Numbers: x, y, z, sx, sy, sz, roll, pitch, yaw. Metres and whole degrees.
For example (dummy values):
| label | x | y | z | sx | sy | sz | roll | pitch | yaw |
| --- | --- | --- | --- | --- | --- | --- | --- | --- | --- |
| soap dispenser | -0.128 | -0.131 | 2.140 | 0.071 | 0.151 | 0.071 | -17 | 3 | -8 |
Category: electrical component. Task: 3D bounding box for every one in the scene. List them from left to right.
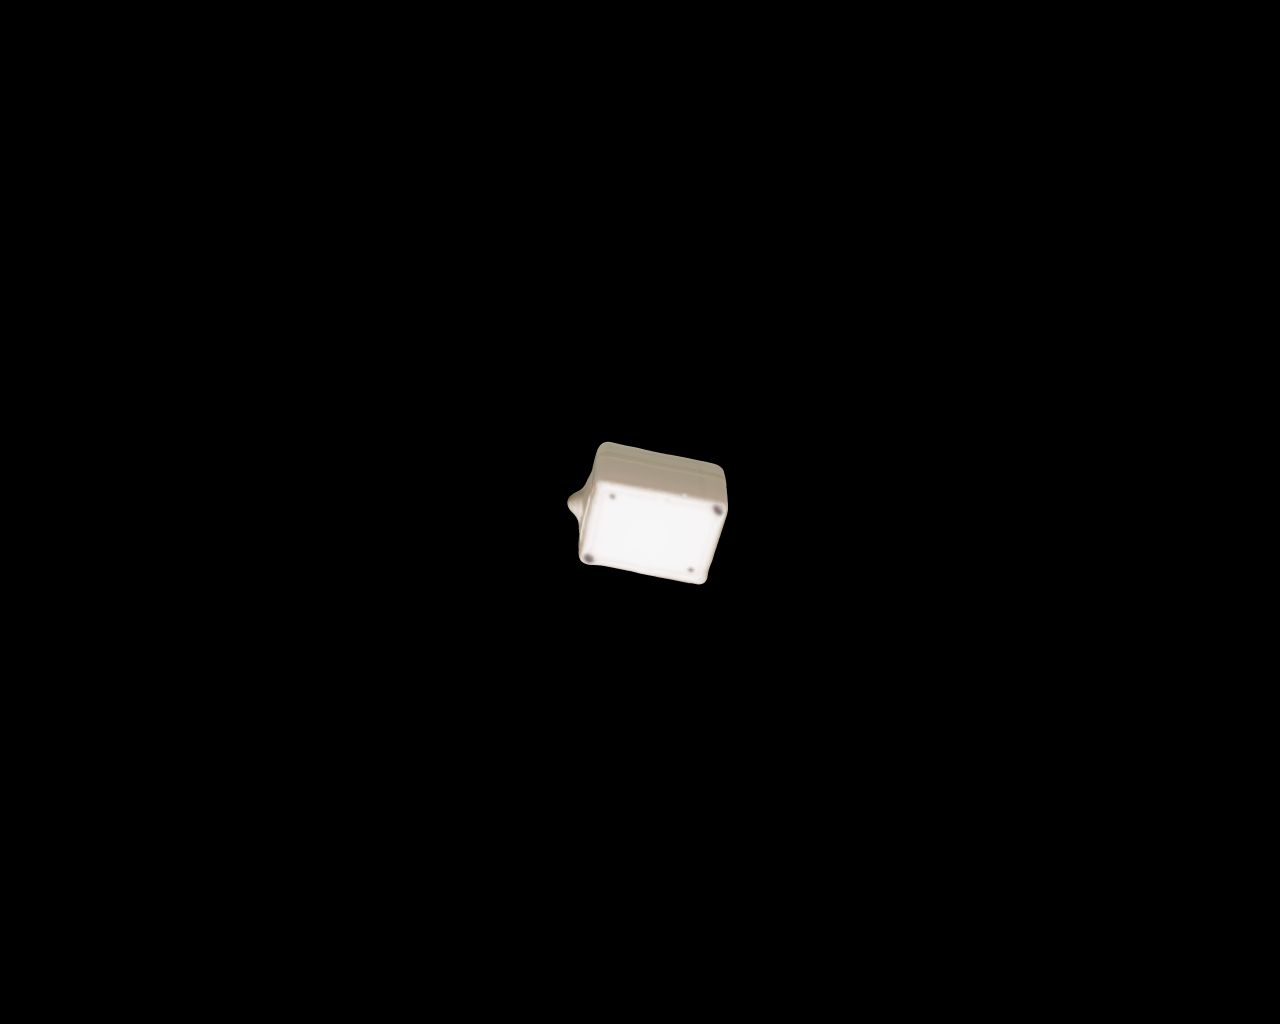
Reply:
| label | x | y | z | sx | sy | sz | roll | pitch | yaw |
| --- | --- | --- | --- | --- | --- | --- | --- | --- | --- |
| electrical component | 0.001 | -0.003 | 0.650 | 0.096 | 0.061 | 0.061 | 11 | 30 | -7 |
